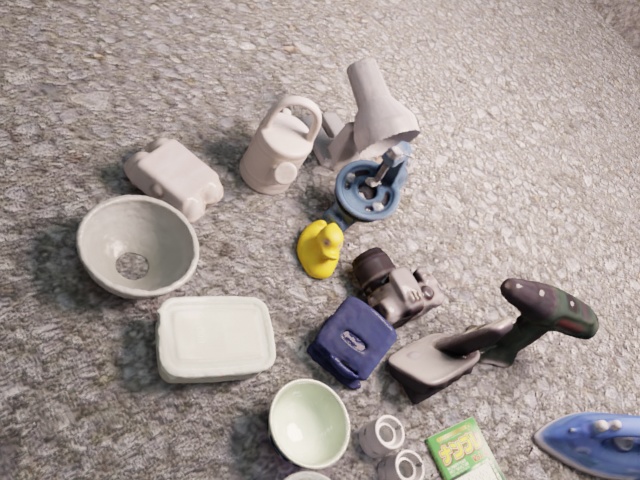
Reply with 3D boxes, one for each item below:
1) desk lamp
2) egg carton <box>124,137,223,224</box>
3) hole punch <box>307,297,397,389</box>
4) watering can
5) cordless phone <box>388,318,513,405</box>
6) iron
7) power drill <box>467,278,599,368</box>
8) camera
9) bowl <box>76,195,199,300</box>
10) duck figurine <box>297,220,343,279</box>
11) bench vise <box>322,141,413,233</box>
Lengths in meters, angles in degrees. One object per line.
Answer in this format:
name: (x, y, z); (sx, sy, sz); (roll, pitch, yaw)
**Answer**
desk lamp: (0.073, -0.224, 1.091); (0.118, 0.213, 0.203); (-16, 67, -36)
egg carton: (-0.235, -0.095, 0.925); (0.150, 0.069, 0.107); (39, 48, 0)
hole punch: (0.052, 0.161, 0.893); (0.108, 0.091, 0.101); (39, 48, 0)
watering can: (-0.061, -0.166, 0.989); (0.101, 0.193, 0.172); (-6, 61, -32)
cordless phone: (0.208, 0.175, 0.907); (0.148, 0.184, 0.094); (-21, 70, -38)
iron: (0.515, 0.341, 0.993); (0.259, 0.141, 0.118); (13, 53, -21)
power drill: (0.353, 0.146, 0.994); (0.230, 0.208, 0.075); (13, 53, -21)
camera: (0.129, 0.075, 0.990); (0.143, 0.100, 0.136); (-15, 67, -36)
bowl: (-0.263, 0.021, 0.824); (0.168, 0.074, 0.167); (15, 52, -20)
duck figurine: (0.009, 0.004, 0.982); (0.078, 0.086, 0.104); (10, 54, -23)
bench vise: (0.107, -0.122, 1.035); (0.121, 0.219, 0.208); (35, 48, -3)
